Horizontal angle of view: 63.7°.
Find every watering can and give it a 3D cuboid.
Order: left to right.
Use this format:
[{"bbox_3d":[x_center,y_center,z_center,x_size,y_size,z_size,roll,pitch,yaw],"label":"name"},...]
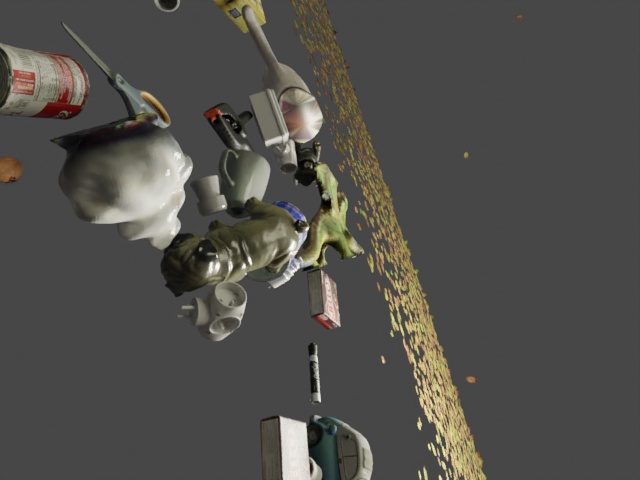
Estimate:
[{"bbox_3d":[-0.093,-0.377,1.246,0.229,0.104,0.340,62,1,43],"label":"watering can"}]

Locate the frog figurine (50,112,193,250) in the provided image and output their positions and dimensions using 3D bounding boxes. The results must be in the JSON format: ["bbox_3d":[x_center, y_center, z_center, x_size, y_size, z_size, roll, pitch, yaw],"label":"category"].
[{"bbox_3d":[-0.206,-0.053,0.576,0.139,0.123,0.157,-33,117,-40],"label":"frog figurine"}]

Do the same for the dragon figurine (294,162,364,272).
[{"bbox_3d":[0.004,-0.059,1.175,0.410,0.122,0.244,7,71,-74],"label":"dragon figurine"}]
